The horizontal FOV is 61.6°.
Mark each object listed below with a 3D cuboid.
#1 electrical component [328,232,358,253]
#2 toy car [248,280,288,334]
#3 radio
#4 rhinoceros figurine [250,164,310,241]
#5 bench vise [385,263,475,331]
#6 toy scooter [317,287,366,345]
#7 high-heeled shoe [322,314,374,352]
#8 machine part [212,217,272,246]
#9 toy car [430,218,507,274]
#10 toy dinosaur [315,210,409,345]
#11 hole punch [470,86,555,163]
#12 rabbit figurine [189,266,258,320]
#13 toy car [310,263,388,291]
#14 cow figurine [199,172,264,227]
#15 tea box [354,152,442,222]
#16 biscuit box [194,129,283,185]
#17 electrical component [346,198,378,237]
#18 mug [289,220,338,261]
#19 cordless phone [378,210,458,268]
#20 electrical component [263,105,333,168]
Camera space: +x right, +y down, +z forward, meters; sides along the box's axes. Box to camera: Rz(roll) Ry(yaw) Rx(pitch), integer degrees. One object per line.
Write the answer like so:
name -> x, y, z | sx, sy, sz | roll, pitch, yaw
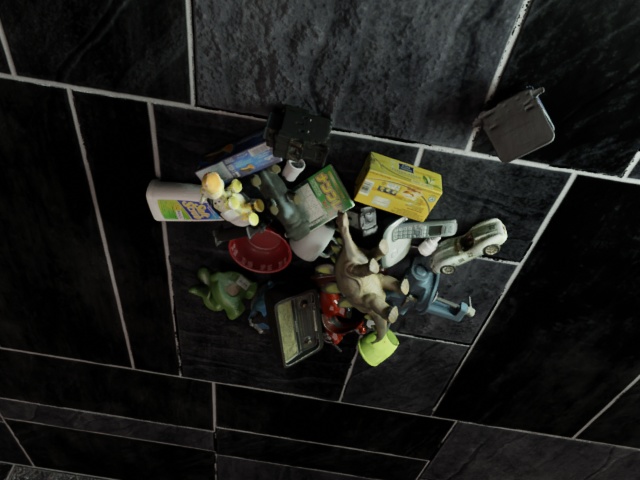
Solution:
electrical component -> 0.063, 0.013, 1.352 | 0.063, 0.021, 0.094 | 25, 132, -16
toy car -> -0.134, 0.174, 1.481 | 0.161, 0.103, 0.109 | -47, 132, -4
radio -> -0.067, 0.219, 1.436 | 0.131, 0.073, 0.229 | -21, 127, -23
rhinoceros figurine -> -0.089, -0.082, 1.195 | 0.073, 0.112, 0.190 | -35, 98, -12
bench vise -> 0.276, 0.160, 1.398 | 0.241, 0.129, 0.223 | 20, 130, 1
toy scooter -> 0.057, 0.205, 1.468 | 0.135, 0.075, 0.183 | 0, 109, 30
high-heeled shoe -> 0.077, 0.219, 1.547 | 0.249, 0.086, 0.145 | -43, 86, 19
machine part -> -0.182, -0.023, 1.254 | 0.139, 0.084, 0.039 | -12, 115, 16
toy car -> 0.347, 0.017, 1.277 | 0.202, 0.073, 0.056 | -29, 128, 32
toy dinosaur -> 0.106, 0.115, 1.282 | 0.199, 0.105, 0.470 | 11, 136, 40
hole punch -> 0.381, -0.224, 1.034 | 0.142, 0.092, 0.115 | -25, 97, 33
rabbit figurine -> -0.282, 0.153, 1.483 | 0.159, 0.121, 0.170 | 33, 146, -18
toy car -> 0.075, 0.088, 1.404 | 0.202, 0.053, 0.089 | -7, 141, 10
cow figurine -> -0.210, -0.089, 1.174 | 0.098, 0.068, 0.167 | -9, 145, 37
tea box -> 0.169, -0.115, 1.174 | 0.170, 0.068, 0.098 | 17, 135, -11
biscuit box -> -0.173, -0.177, 1.166 | 0.203, 0.063, 0.059 | -18, 129, 24
electrical component -> 0.079, -0.058, 1.241 | 0.048, 0.119, 0.074 | -19, 113, -29
mug -> -0.003, -0.004, 1.304 | 0.109, 0.081, 0.107 | 33, 124, -14
cordless phone -> 0.226, -0.005, 1.270 | 0.184, 0.089, 0.146 | -1, 135, 4
electrical component -> -0.044, -0.211, 1.076 | 0.134, 0.115, 0.058 | 12, 133, -7
